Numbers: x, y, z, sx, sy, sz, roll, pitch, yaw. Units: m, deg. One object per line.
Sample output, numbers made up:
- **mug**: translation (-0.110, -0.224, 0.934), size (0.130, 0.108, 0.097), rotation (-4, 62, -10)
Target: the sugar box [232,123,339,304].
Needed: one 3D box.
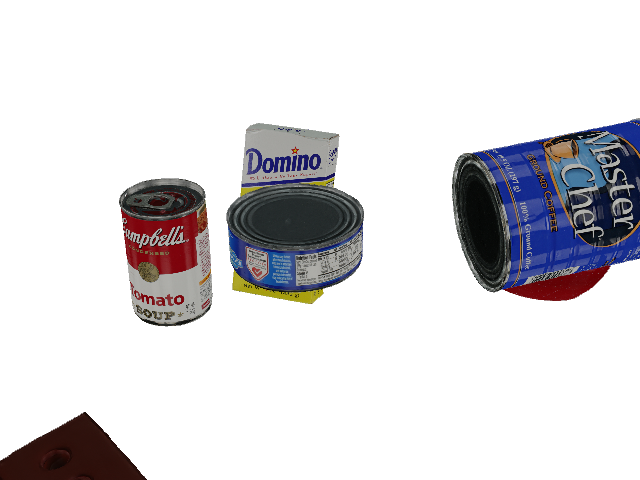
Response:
- **sugar box**: translation (-0.037, -0.029, 1.113), size (0.093, 0.176, 0.048), rotation (9, 16, 14)

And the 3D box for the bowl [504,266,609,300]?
- **bowl**: translation (0.230, 0.022, 1.116), size (0.162, 0.055, 0.162), rotation (5, 17, -2)

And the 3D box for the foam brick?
- **foam brick**: translation (-0.108, 0.130, 0.497), size (0.052, 0.051, 0.078), rotation (-28, 42, -28)

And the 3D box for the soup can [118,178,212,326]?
- **soup can**: translation (-0.124, 0.009, 0.864), size (0.068, 0.102, 0.068), rotation (-1, 29, 0)

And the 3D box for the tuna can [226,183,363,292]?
- **tuna can**: translation (-0.015, -0.003, 0.670), size (0.086, 0.034, 0.086), rotation (-1, 29, 0)

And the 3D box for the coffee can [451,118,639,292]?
- **coffee can**: translation (0.179, -0.026, 0.775), size (0.140, 0.103, 0.103), rotation (-12, 2, -10)
